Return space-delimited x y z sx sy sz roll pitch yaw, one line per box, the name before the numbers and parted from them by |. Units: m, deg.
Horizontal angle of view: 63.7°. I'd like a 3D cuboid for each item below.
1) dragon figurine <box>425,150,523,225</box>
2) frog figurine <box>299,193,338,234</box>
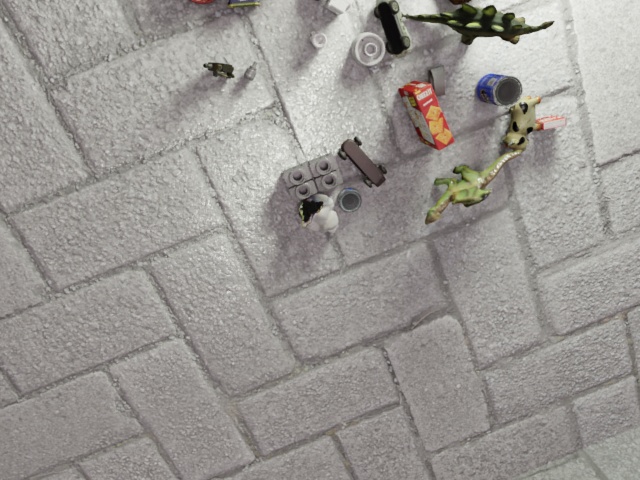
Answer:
dragon figurine | 0.532 -0.177 1.773 0.407 0.248 0.121 -30 112 17
frog figurine | 0.006 -0.092 1.831 0.158 0.124 0.137 18 101 -52
